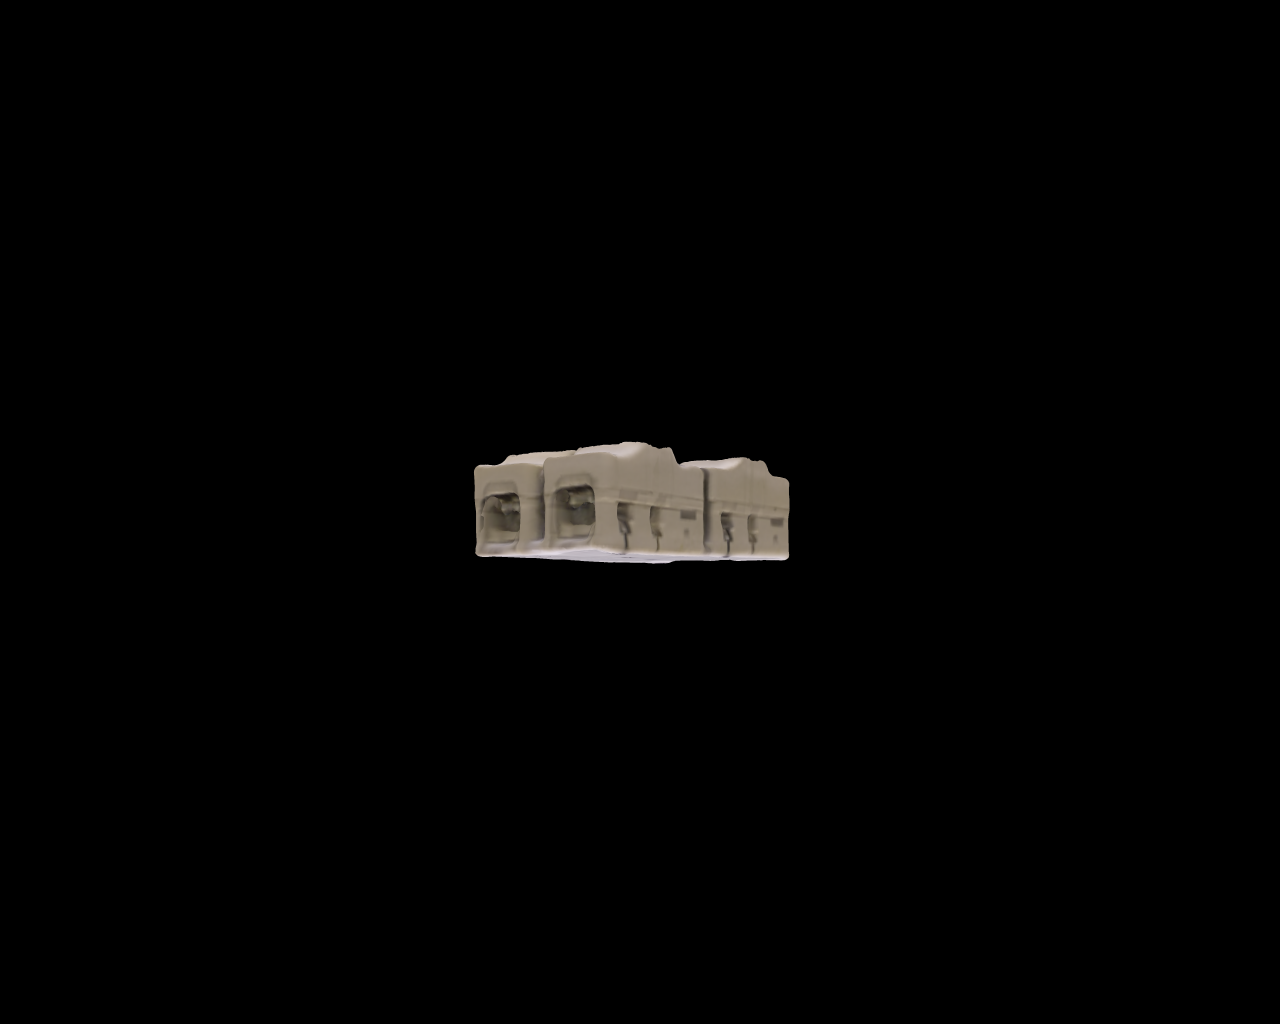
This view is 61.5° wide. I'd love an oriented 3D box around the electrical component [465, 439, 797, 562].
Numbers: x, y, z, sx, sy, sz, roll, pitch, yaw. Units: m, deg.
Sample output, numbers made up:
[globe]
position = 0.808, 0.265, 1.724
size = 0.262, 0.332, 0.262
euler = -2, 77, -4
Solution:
[electrical component]
position = 0.001, -0.003, 0.650
size = 0.105, 0.060, 0.186
euler = -4, -6, 39
